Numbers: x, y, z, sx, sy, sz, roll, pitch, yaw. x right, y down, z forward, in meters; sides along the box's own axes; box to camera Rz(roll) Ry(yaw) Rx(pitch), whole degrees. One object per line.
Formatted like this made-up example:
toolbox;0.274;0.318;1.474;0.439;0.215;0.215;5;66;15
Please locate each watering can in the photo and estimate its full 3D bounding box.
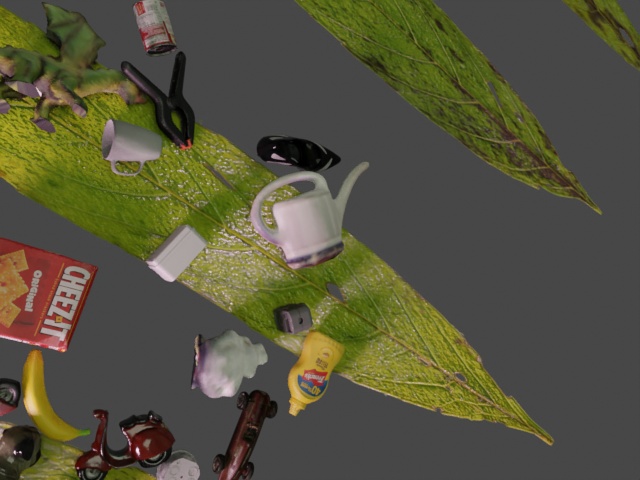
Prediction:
watering can;0.004;-0.062;1.231;0.350;0.103;0.223;-19;96;-28

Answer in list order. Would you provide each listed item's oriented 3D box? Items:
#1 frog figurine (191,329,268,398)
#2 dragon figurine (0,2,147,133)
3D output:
frog figurine;-0.186;0.262;1.093;0.159;0.120;0.140;5;65;-16
dragon figurine;-0.535;-0.355;0.994;0.407;0.120;0.248;26;57;-26
